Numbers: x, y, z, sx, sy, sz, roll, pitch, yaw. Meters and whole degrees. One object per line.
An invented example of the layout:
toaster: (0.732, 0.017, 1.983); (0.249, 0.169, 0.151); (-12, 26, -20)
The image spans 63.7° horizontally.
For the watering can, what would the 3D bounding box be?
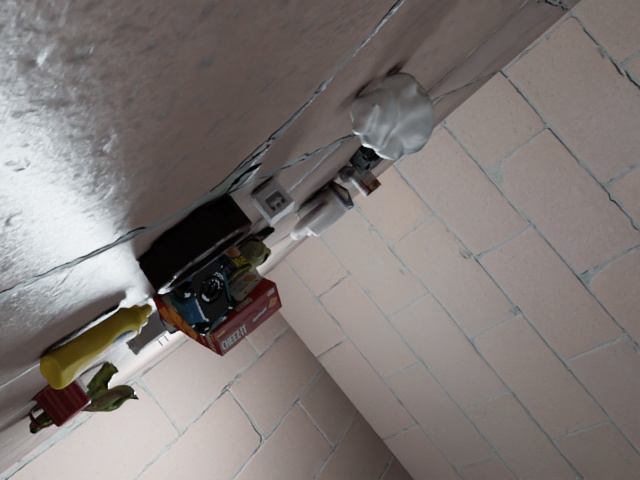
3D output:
watering can: (0.005, -0.082, 1.620); (0.224, 0.104, 0.348); (-40, -3, 5)

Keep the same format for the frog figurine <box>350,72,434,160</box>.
frog figurine: (0.115, -0.197, 0.808); (0.123, 0.137, 0.159); (20, 7, 16)

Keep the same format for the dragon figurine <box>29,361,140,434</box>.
dragon figurine: (-0.606, 0.423, 1.309); (0.245, 0.122, 0.406); (-30, 4, -27)
